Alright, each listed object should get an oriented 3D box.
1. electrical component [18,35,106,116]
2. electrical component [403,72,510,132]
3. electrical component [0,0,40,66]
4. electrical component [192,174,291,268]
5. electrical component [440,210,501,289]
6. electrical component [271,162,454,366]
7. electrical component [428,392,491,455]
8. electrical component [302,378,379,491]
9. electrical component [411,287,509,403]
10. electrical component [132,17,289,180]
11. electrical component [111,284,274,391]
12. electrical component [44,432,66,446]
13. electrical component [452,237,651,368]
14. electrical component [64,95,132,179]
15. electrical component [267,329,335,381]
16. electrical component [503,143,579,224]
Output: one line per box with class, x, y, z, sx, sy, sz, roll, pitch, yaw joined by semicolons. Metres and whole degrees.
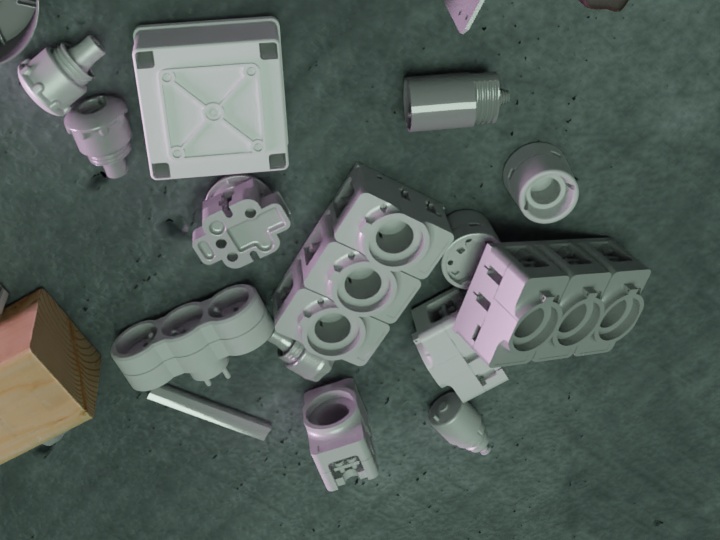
electrical component;-0.218;-0.148;0.797;0.062;0.048;0.048;-38;119;7
electrical component;0.077;-0.133;0.846;0.081;0.043;0.043;-5;122;-5
electrical component;-0.270;-0.196;0.746;0.099;0.064;0.099;-3;122;-5
electrical component;-0.097;-0.043;0.870;0.078;0.057;0.058;-24;122;7
electrical component;0.093;-0.019;0.917;0.055;0.047;0.055;-3;122;-6
electrical component;0.000;0.000;0.907;0.089;0.061;0.150;24;116;-21
electrical component;0.099;0.150;1.028;0.040;0.040;0.078;-36;120;14
electrical component;-0.019;0.145;0.979;0.050;0.089;0.055;-18;123;4
electrical component;0.086;0.069;0.969;0.056;0.050;0.089;-29;121;10
electrical component;-0.111;-0.130;0.814;0.109;0.056;0.108;-5;122;-5
electrical component;-0.139;0.071;0.939;0.138;0.052;0.073;-21;122;6
electrical component;-0.271;0.129;0.965;0.046;0.040;0.040;-34;120;7
electrical component;0.166;0.028;0.913;0.150;0.061;0.089;-4;126;-35
electrical component;-0.197;-0.100;0.829;0.048;0.048;0.062;-13;129;0
electrical component;-0.054;0.068;0.954;0.062;0.043;0.043;32;113;-23
electrical component;0.151;-0.071;0.892;0.055;0.047;0.055;-3;122;-6
